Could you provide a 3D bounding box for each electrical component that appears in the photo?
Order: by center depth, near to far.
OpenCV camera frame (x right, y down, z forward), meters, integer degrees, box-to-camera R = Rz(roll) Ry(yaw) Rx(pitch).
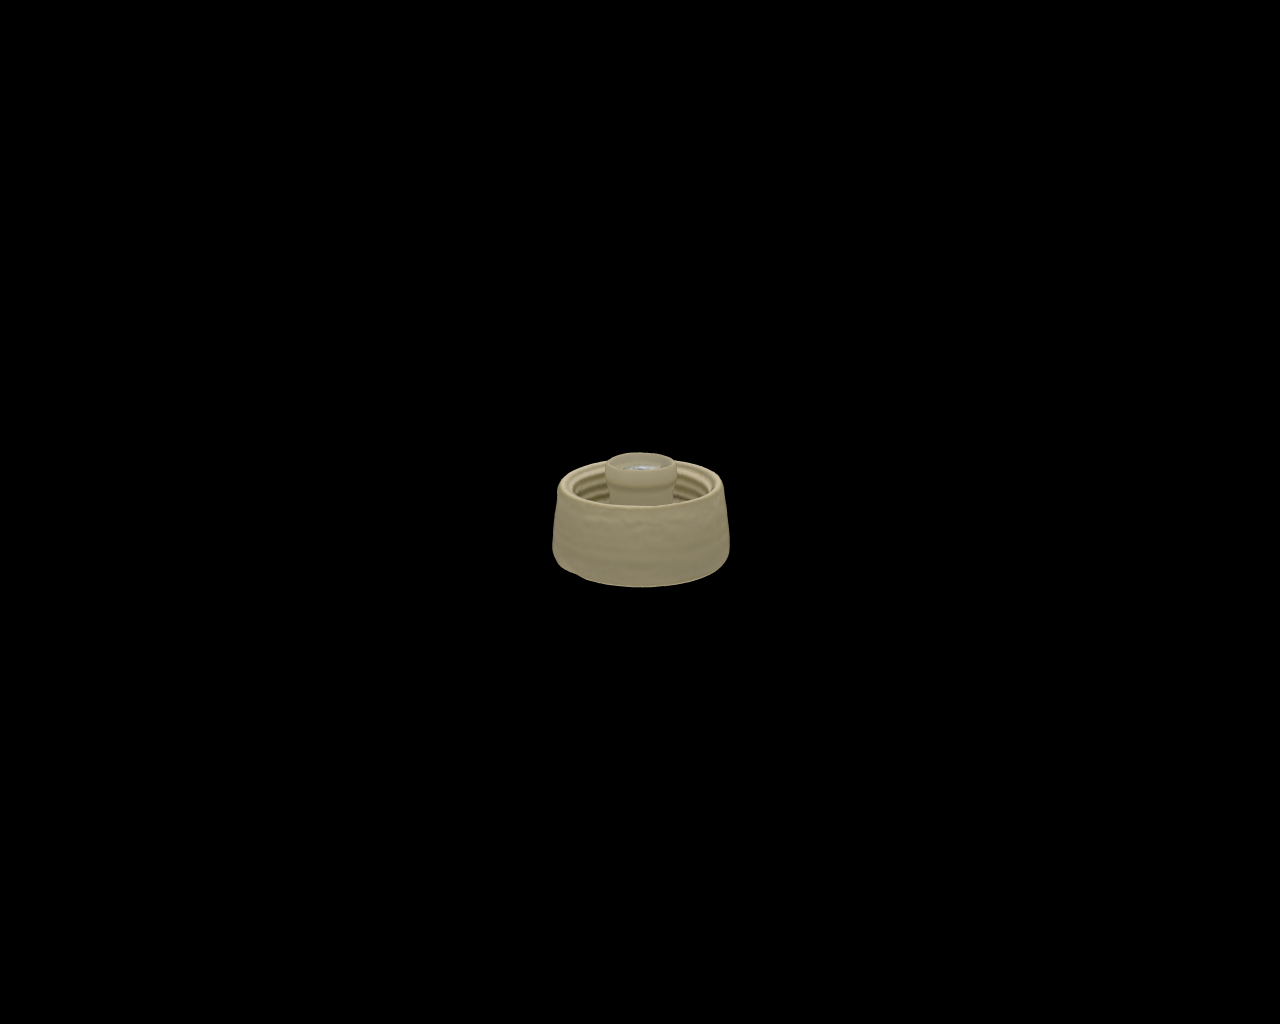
[{"bbox_3d":[0.001,-0.003,0.650,0.108,0.060,0.108,0,20,0],"label":"electrical component"}]
